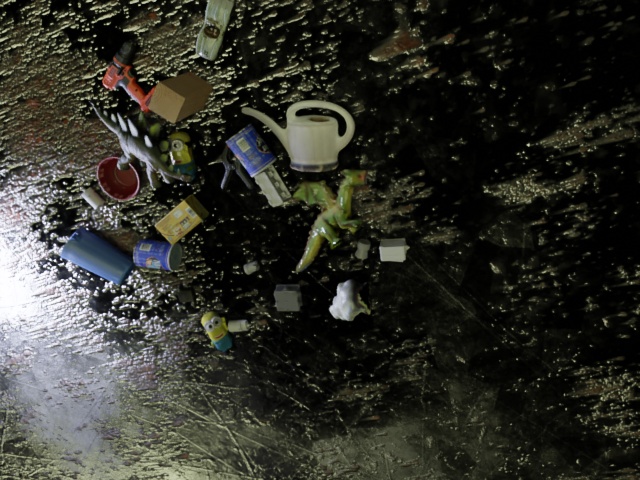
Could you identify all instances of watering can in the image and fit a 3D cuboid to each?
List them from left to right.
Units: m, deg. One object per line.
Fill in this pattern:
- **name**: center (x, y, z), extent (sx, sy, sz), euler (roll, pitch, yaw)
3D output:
- **watering can**: center (-0.064, -0.318, 1.587), extent (0.347, 0.106, 0.220), euler (2, 115, 11)

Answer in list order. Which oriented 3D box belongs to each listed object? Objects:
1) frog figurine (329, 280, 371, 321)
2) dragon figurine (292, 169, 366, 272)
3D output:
- **frog figurine**: center (0.089, 0.214, 1.789), extent (0.158, 0.122, 0.139), euler (-20, 76, 29)
- **dragon figurine**: center (0.005, -0.085, 1.699), extent (0.406, 0.123, 0.244), euler (-36, 85, 22)
